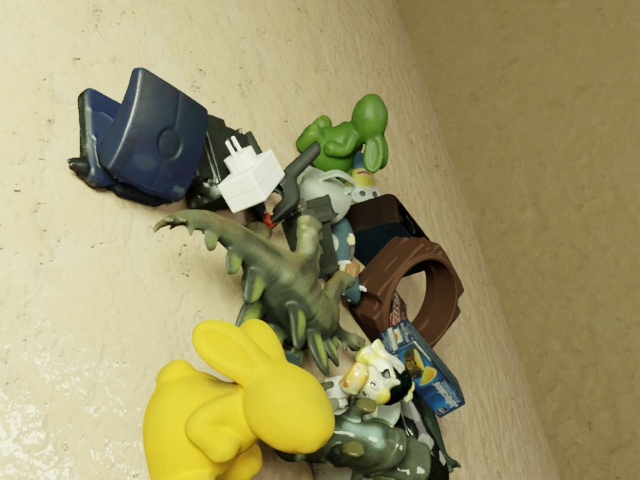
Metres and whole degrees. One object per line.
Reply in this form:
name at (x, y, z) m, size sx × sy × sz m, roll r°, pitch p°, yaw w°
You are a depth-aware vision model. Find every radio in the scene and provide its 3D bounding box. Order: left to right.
radio at (0.139, 0.001, 1.109) m, size 0.229 × 0.131 × 0.073 m, roll 40°, pitch 38°, yaw -49°

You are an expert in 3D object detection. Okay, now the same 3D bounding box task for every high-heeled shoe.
high-heeled shoe at (0.154, 0.306, 0.944) m, size 0.248 × 0.086 × 0.145 m, roll 50°, pitch 34°, yaw -20°

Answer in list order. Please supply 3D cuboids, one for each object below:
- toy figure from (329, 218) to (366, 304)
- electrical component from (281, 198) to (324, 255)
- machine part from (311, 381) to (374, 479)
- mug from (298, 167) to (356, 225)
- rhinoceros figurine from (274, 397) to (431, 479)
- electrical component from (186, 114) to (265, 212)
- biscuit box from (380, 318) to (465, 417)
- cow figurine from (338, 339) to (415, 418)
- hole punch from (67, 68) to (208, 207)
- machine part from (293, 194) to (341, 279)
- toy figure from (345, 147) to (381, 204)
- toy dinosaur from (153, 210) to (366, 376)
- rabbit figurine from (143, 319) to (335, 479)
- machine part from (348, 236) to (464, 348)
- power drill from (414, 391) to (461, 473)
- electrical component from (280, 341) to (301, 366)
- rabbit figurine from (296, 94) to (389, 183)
toy figure at (0.039, 0.038, 0.949) m, size 0.064 × 0.058 × 0.154 m, roll 120°, pitch -36°, yaw -64°
electrical component at (-0.032, -0.018, 0.830) m, size 0.045 × 0.078 × 0.102 m, roll -17°, pitch 93°, yaw -42°
machine part at (0.030, 0.307, 0.694) m, size 0.079 × 0.079 × 0.243 m, roll 19°, pitch 55°, yaw -61°
mug at (0.000, -0.084, 0.917) m, size 0.107 × 0.110 × 0.081 m, roll 27°, pitch 51°, yaw -40°
rhinoceros figurine at (0.034, 0.240, 0.622) m, size 0.073 × 0.190 × 0.112 m, roll -76°, pitch 174°, yaw -49°
electrical component at (-0.136, -0.095, 0.682) m, size 0.134 × 0.058 × 0.115 m, roll -4°, pitch 73°, yaw -66°
biscuit box at (0.183, 0.228, 0.946) m, size 0.202 × 0.059 × 0.063 m, roll 50°, pitch 16°, yaw -28°
cow figurine at (0.082, 0.199, 0.745) m, size 0.098 × 0.068 × 0.167 m, roll 39°, pitch 10°, yaw 14°
hole punch at (-0.179, -0.103, 0.560) m, size 0.142 × 0.092 × 0.116 m, roll 26°, pitch 52°, yaw -63°
machine part at (-0.002, -0.003, 0.890) m, size 0.039 × 0.084 × 0.138 m, roll -114°, pitch -169°, yaw -78°
toy figure at (0.081, -0.123, 1.147) m, size 0.089 × 0.082 × 0.180 m, roll 78°, pitch 0°, yaw -56°
toy dinosaur at (-0.043, 0.065, 0.692) m, size 0.470 × 0.105 × 0.199 m, roll 47°, pitch 32°, yaw -44°
rabbit figurine at (-0.066, 0.152, 0.492) m, size 0.121 × 0.173 × 0.162 m, roll 16°, pitch 61°, yaw -57°
machine part at (0.167, 0.110, 1.007) m, size 0.201 × 0.087 × 0.201 m, roll -45°, pitch 123°, yaw -19°
power drill at (0.194, 0.345, 1.035) m, size 0.231 × 0.086 × 0.207 m, roll 32°, pitch 36°, yaw -59°
electrical component at (-0.051, 0.155, 0.590) m, size 0.048 × 0.119 × 0.075 m, roll 21°, pitch 40°, yaw -12°
rabbit figurine at (0.063, -0.192, 1.015) m, size 0.159 × 0.170 × 0.121 m, roll 52°, pitch 26°, yaw 0°
